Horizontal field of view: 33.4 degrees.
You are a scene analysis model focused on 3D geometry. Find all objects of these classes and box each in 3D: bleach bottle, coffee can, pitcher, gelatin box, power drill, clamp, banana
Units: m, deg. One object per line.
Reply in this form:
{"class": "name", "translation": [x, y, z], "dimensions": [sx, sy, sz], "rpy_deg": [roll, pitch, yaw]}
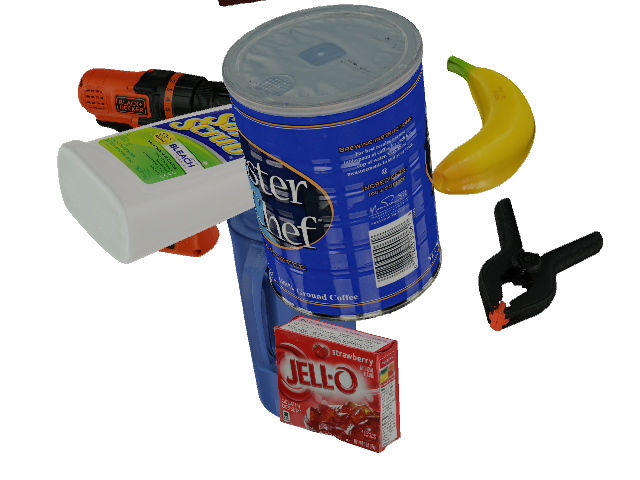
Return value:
{"class": "bleach bottle", "translation": [-0.067, -0.069, 0.825], "dimensions": [0.250, 0.068, 0.103], "rpy_deg": [-25, 49, -31]}
{"class": "coffee can", "translation": [0.010, -0.042, 0.580], "dimensions": [0.103, 0.140, 0.103], "rpy_deg": [-7, 38, 5]}
{"class": "pitcher", "translation": [-0.026, 0.073, 1.119], "dimensions": [0.149, 0.243, 0.145], "rpy_deg": [-15, 32, -19]}
{"class": "gelatin box", "translation": [0.010, 0.097, 0.728], "dimensions": [0.089, 0.073, 0.030], "rpy_deg": [11, 23, 36]}
{"class": "power drill", "translation": [-0.145, -0.079, 1.062], "dimensions": [0.185, 0.188, 0.057], "rpy_deg": [10, 30, 20]}
{"class": "clamp", "translation": [0.207, 0.022, 1.117], "dimensions": [0.120, 0.039, 0.171], "rpy_deg": [25, 49, 28]}
{"class": "banana", "translation": [0.118, -0.077, 0.758], "dimensions": [0.069, 0.037, 0.197], "rpy_deg": [7, 31, 5]}

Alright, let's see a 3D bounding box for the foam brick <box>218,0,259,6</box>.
{"class": "foam brick", "translation": [-0.072, -0.255, 0.947], "dimensions": [0.053, 0.051, 0.078], "rpy_deg": [-7, -40, 7]}
